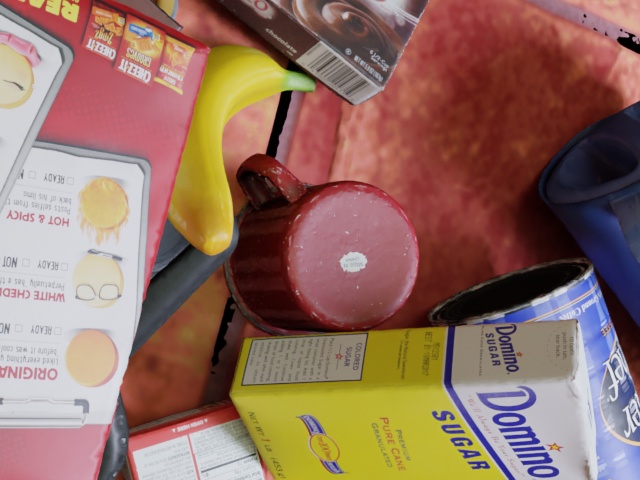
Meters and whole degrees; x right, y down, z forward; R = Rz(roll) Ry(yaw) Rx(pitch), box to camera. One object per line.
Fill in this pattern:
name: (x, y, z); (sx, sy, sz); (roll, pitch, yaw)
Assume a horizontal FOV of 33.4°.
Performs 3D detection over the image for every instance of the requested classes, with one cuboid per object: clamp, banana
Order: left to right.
clamp: (-0.147, 0.062, 0.537); (0.164, 0.036, 0.210); (18, 95, -2)
banana: (-0.053, -0.060, 0.554); (0.069, 0.197, 0.037); (13, 125, 6)

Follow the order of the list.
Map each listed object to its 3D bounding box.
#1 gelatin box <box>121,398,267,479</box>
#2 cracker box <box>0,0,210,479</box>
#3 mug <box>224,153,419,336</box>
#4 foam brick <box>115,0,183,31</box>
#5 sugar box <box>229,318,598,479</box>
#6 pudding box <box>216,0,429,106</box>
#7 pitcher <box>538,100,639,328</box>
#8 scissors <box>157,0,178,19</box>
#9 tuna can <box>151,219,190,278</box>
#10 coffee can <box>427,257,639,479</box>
gelatin box: (-0.067, 0.139, 0.587); (0.073, 0.030, 0.089); (-14, 93, -24)
cracker box: (-0.153, -0.013, 0.443); (0.164, 0.072, 0.213); (22, 74, -33)
mug: (-0.004, 0.001, 0.592); (0.093, 0.082, 0.117); (-38, 102, -20)
foam brick: (-0.118, -0.099, 0.557); (0.051, 0.053, 0.078); (42, 88, -17)
sugar box: (0.051, 0.090, 0.559); (0.093, 0.176, 0.048); (68, 26, -42)
pudding box: (0.003, -0.146, 0.618); (0.113, 0.039, 0.090); (37, 61, -18)
pitcher: (0.253, 0.030, 0.672); (0.149, 0.145, 0.242); (-41, 105, -15)
scissors: (-0.147, -0.178, 0.578); (0.201, 0.016, 0.096); (16, 81, -21)
tuna can: (-0.100, -0.015, 0.579); (0.086, 0.034, 0.086); (1, 87, -23)
coffee can: (0.135, 0.094, 0.635); (0.102, 0.103, 0.140); (-23, 96, -22)
